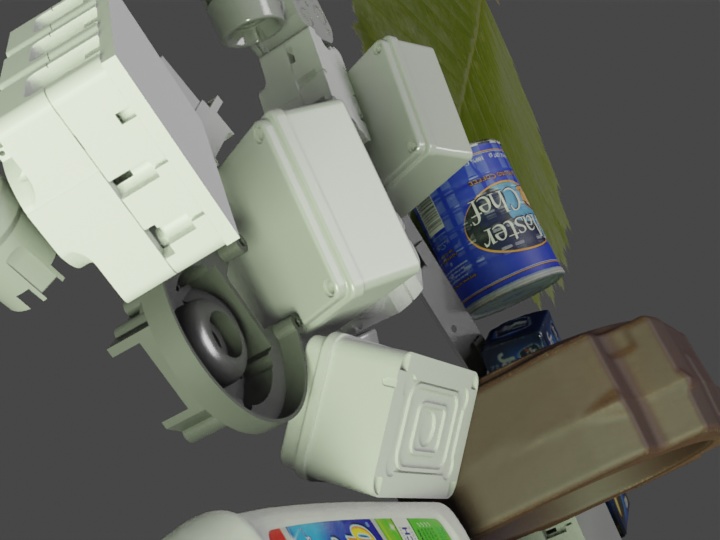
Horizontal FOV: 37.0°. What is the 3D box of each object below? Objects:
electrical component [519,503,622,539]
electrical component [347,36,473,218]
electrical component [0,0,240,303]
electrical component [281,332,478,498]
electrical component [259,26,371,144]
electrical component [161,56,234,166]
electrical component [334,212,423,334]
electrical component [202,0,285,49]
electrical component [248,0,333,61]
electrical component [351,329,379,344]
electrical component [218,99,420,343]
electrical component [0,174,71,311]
[{"bbox_3d":[0.175,0.247,0.837,0.105,0.060,0.186,15,50,-64],"label":"electrical component"},{"bbox_3d":[0.022,-0.106,0.844,0.056,0.109,0.108,3,60,-39],"label":"electrical component"},{"bbox_3d":[-0.111,-0.061,0.473,0.089,0.062,0.150,58,2,-29],"label":"electrical component"},{"bbox_3d":[0.013,0.081,0.590,0.113,0.057,0.078,23,79,-61],"label":"electrical component"},{"bbox_3d":[-0.038,-0.128,0.816,0.050,0.056,0.089,30,37,-56],"label":"electrical component"},{"bbox_3d":[-0.109,-0.081,0.598,0.063,0.042,0.081,52,21,-20],"label":"electrical component"},{"bbox_3d":[0.000,0.000,0.708,0.051,0.080,0.080,59,19,-21],"label":"electrical component"},{"bbox_3d":[-0.086,-0.195,0.792,0.055,0.055,0.047,-1,68,-68],"label":"electrical component"},{"bbox_3d":[-0.063,-0.199,0.859,0.080,0.051,0.080,50,23,-30],"label":"electrical component"},{"bbox_3d":[0.002,0.074,0.669,0.065,0.044,0.044,67,20,1],"label":"electrical component"},{"bbox_3d":[-0.032,-0.022,0.601,0.056,0.109,0.108,-18,79,-34],"label":"electrical component"},{"bbox_3d":[-0.143,-0.011,0.426,0.046,0.040,0.040,51,21,-40],"label":"electrical component"}]
